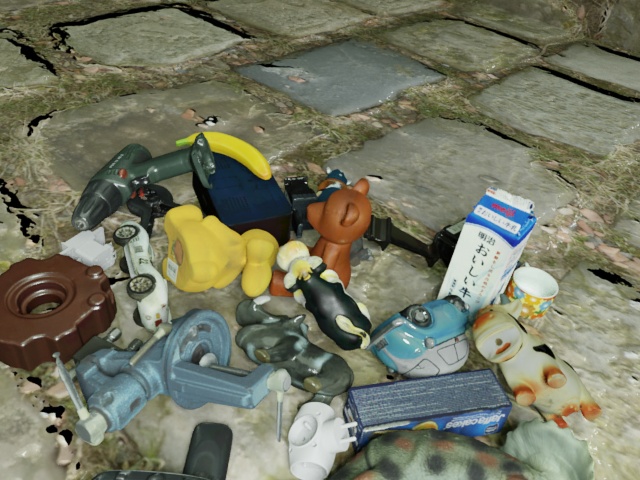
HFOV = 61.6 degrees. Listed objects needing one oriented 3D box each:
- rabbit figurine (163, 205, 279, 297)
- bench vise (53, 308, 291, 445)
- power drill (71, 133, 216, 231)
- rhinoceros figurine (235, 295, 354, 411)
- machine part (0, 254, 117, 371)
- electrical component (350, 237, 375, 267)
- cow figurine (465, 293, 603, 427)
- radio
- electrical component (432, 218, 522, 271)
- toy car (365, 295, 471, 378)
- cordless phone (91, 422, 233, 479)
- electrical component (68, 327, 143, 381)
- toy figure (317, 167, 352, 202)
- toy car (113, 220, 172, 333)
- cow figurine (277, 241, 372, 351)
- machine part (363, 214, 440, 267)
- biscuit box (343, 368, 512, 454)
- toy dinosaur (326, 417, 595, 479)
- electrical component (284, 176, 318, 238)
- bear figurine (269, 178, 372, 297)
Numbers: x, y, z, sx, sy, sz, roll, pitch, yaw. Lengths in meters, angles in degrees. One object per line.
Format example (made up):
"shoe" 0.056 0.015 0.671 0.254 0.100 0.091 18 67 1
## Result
"rabbit figurine" -0.130 0.015 0.800 0.173 0.121 0.163 -2 11 -41
"bench vise" -0.154 0.157 0.622 0.241 0.128 0.223 5 15 25
"power drill" -0.282 -0.100 0.892 0.207 0.085 0.232 -18 32 9
"rhinoceros figurine" -0.043 0.143 0.713 0.191 0.073 0.112 31 45 24
"machine part" -0.374 0.091 0.729 0.179 0.056 0.179 4 39 -3
"electrical component" 0.061 -0.003 0.921 0.045 0.078 0.102 -22 31 16
"cow figurine" 0.267 0.153 0.696 0.194 0.085 0.127 39 20 -26
"radio" -0.143 -0.076 0.967 0.131 0.073 0.230 -9 44 -22
"electrical component" 0.279 0.021 0.939 0.115 0.058 0.134 -23 49 -31
"toy car" 0.148 0.144 0.740 0.161 0.109 0.103 -7 63 -37
"cordless phone" -0.165 0.257 0.563 0.147 0.088 0.184 6 28 -2
"electrical component" -0.280 0.154 0.695 0.063 0.021 0.094 22 40 15
"toy figure" 0.023 -0.086 1.021 0.058 0.064 0.154 -24 28 20
"toy car" -0.260 0.049 0.787 0.056 0.073 0.202 -14 44 -21
"cow figurine" 0.002 0.076 0.718 0.167 0.068 0.098 49 1 -7
"machine part" 0.140 0.001 0.923 0.139 0.039 0.084 25 28 -7
"biscuit box" 0.135 0.213 0.672 0.203 0.059 0.063 -3 39 -14
"toy dinosaur" 0.127 0.264 0.572 0.405 0.131 0.192 9 26 7
"electrical component" -0.033 -0.054 0.958 0.048 0.074 0.119 -6 37 -17
"bear figurine" 0.003 -0.002 0.804 0.132 0.195 0.120 13 42 7
